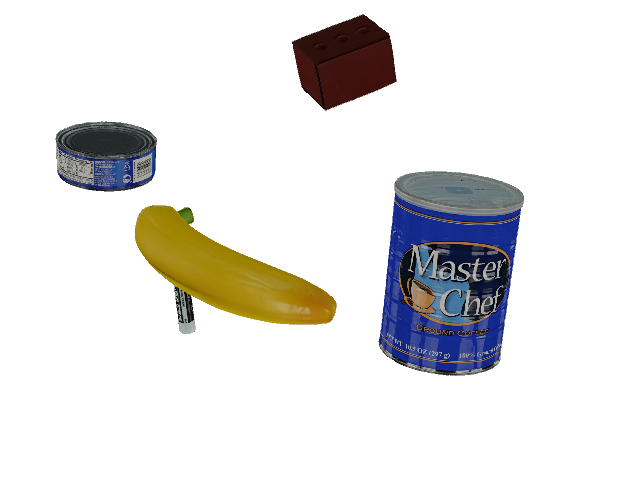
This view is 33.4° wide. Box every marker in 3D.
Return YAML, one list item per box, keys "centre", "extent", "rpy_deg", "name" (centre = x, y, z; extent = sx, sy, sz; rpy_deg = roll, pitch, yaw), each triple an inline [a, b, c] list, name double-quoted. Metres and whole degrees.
- centre: [-0.157, 0.051, 1.207]
  extent: [0.020, 0.121, 0.020]
  rpy_deg: [-2, 30, 1]
  name: "marker"

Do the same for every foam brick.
- centre: [0.023, -0.164, 0.978]
  extent: [0.078, 0.051, 0.053]
  rpy_deg: [-24, 40, -14]
  name: "foam brick"

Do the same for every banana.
- centre: [-0.070, 0.011, 0.687]
  extent: [0.069, 0.037, 0.198]
  rpy_deg: [-16, 29, -30]
  name: "banana"

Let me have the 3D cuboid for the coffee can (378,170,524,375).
- centre: [0.105, 0.024, 0.867]
  extent: [0.103, 0.140, 0.103]
  rpy_deg: [4, 18, -2]
  name: "coffee can"

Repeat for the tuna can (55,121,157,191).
- centre: [-0.185, -0.073, 0.925]
  extent: [0.086, 0.034, 0.086]
  rpy_deg: [5, 25, -2]
  name: "tuna can"
